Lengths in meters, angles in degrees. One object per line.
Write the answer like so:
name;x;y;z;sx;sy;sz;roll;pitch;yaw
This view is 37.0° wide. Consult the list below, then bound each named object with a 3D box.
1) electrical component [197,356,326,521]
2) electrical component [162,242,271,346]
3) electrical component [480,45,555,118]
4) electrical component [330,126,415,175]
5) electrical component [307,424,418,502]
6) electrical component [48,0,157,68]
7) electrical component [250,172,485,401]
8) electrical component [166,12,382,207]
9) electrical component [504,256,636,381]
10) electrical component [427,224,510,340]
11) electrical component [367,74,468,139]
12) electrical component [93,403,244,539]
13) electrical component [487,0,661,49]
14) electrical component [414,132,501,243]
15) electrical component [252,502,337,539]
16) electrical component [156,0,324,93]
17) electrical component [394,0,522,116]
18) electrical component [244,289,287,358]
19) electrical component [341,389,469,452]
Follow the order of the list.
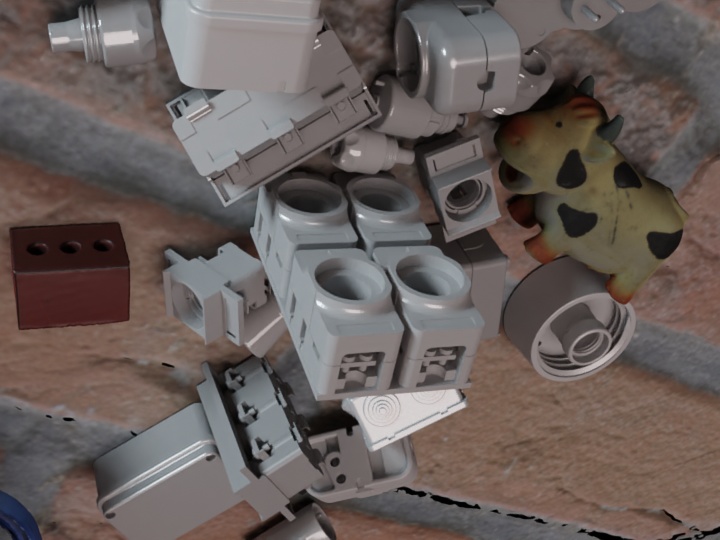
electrical component;-0.078;0.126;0.847;0.063;0.121;0.078;-33;131;2
electrical component;-0.103;0.014;0.781;0.064;0.081;0.042;-32;139;-35
electrical component;0.107;-0.132;0.769;0.043;0.043;0.062;4;155;-24
electrical component;0.011;-0.085;0.774;0.061;0.035;0.035;6;124;-28
electrical component;0.000;0.167;0.939;0.095;0.053;0.059;-14;160;5
electrical component;-0.157;-0.145;0.655;0.062;0.043;0.043;-10;129;-12
electrical component;0.000;0.000;0.735;0.105;0.186;0.060;-2;127;-20
electrical component;-0.058;-0.106;0.703;0.121;0.063;0.078;-30;91;3
electrical component;0.186;0.048;0.930;0.108;0.060;0.108;-11;130;-14
electrical component;0.076;0.016;0.861;0.061;0.061;0.096;-10;129;-14
electrical component;0.041;-0.113;0.761;0.078;0.040;0.040;8;123;-27
electrical component;-0.155;0.174;0.895;0.113;0.057;0.078;-30;131;3
electrical component;0.152;-0.186;0.725;0.138;0.073;0.052;-19;131;-7
electrical component;0.070;-0.066;0.793;0.042;0.063;0.081;-22;131;-5
electrical component;-0.057;0.266;1.015;0.077;0.043;0.079;-33;132;5
electrical component;-0.073;-0.158;0.632;0.078;0.113;0.057;-1;129;-21
electrical component;0.059;-0.144;0.707;0.059;0.095;0.053;-10;129;-14
electrical component;-0.065;0.031;0.832;0.065;0.044;0.044;-38;131;3
electrical component;0.033;0.096;0.884;0.100;0.099;0.048;-26;103;-1
